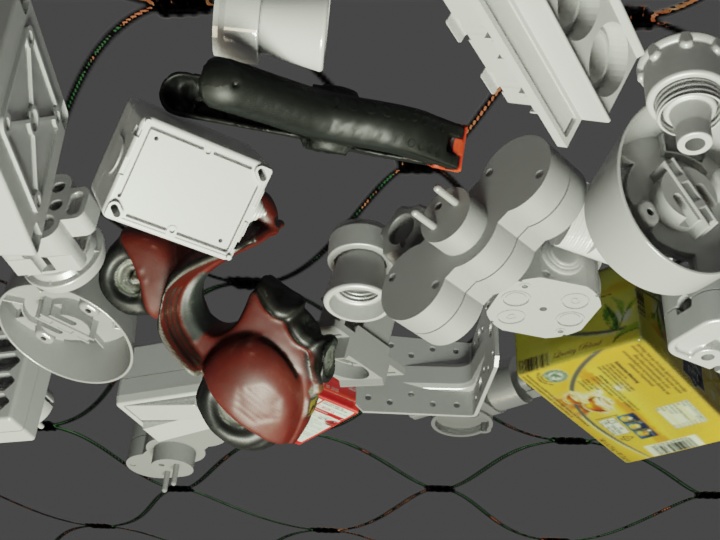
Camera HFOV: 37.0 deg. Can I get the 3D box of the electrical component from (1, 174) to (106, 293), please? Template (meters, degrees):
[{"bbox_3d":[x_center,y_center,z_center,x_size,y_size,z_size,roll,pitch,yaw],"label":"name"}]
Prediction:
[{"bbox_3d":[-0.200,-0.022,0.695,0.078,0.058,0.057,-5,142,13],"label":"electrical component"}]

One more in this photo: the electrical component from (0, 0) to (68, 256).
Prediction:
[{"bbox_3d":[-0.199,-0.079,0.566,0.056,0.108,0.108,0,146,1],"label":"electrical component"}]

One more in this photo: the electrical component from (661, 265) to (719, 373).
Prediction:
[{"bbox_3d":[0.253,0.032,0.726,0.095,0.059,0.054,20,142,-22],"label":"electrical component"}]

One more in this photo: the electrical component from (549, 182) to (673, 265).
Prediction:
[{"bbox_3d":[0.151,-0.027,0.664,0.081,0.043,0.043,18,143,-19],"label":"electrical component"}]

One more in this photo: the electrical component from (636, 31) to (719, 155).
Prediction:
[{"bbox_3d":[0.170,-0.088,0.556,0.048,0.062,0.048,3,146,2],"label":"electrical component"}]

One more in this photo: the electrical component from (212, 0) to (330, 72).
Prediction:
[{"bbox_3d":[-0.044,-0.125,0.540,0.055,0.045,0.045,6,146,-2],"label":"electrical component"}]

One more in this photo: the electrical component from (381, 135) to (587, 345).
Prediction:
[{"bbox_3d":[0.061,-0.024,0.631,0.074,0.052,0.138,33,105,-35],"label":"electrical component"}]

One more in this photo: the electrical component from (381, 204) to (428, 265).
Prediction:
[{"bbox_3d":[0.047,-0.013,0.696,0.043,0.043,0.062,-25,137,36],"label":"electrical component"}]

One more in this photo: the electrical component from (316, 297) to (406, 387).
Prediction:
[{"bbox_3d":[-0.004,0.045,0.766,0.042,0.063,0.081,-6,147,41],"label":"electrical component"}]

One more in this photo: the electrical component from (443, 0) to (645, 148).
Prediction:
[{"bbox_3d":[0.078,-0.126,0.502,0.063,0.078,0.121,15,158,41],"label":"electrical component"}]

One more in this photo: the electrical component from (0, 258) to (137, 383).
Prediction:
[{"bbox_3d":[-0.206,0.031,0.766,0.099,0.064,0.099,3,145,2],"label":"electrical component"}]

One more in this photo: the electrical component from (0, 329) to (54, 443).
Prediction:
[{"bbox_3d":[-0.270,0.100,0.857,0.047,0.083,0.075,-6,144,15],"label":"electrical component"}]

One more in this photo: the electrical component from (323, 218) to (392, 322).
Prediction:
[{"bbox_3d":[0.000,0.000,0.708,0.045,0.055,0.045,3,146,2],"label":"electrical component"}]

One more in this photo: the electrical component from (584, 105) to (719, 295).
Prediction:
[{"bbox_3d":[0.177,-0.038,0.602,0.099,0.099,0.064,11,151,-11],"label":"electrical component"}]

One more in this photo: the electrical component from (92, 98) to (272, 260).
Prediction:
[{"bbox_3d":[-0.099,-0.052,0.625,0.096,0.061,0.061,21,103,-28],"label":"electrical component"}]

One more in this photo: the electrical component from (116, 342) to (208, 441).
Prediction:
[{"bbox_3d":[-0.136,0.094,0.855,0.096,0.061,0.061,-10,143,20],"label":"electrical component"}]

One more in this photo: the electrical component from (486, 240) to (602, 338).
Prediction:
[{"bbox_3d":[0.120,0.005,0.707,0.080,0.051,0.080,3,146,2],"label":"electrical component"}]

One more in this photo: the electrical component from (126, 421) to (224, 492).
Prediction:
[{"bbox_3d":[-0.161,0.156,0.936,0.052,0.073,0.138,22,142,-25],"label":"electrical component"}]
